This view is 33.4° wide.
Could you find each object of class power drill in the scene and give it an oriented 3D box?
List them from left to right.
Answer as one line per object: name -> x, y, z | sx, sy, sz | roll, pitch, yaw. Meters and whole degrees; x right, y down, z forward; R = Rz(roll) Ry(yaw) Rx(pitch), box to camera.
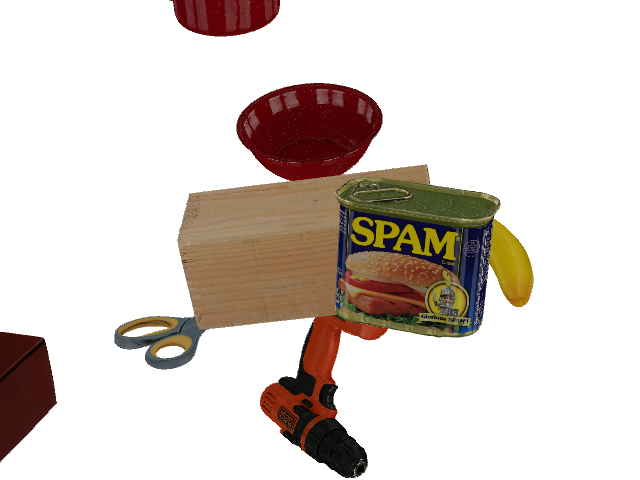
power drill -> 0.015, 0.161, 1.246 | 0.057, 0.188, 0.185 | 15, 10, -43

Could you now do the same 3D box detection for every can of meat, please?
can of meat -> 0.059, 0.011, 0.689 | 0.102, 0.084, 0.057 | 10, 22, 18

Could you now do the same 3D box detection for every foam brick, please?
foam brick -> -0.214, 0.100, 0.679 | 0.053, 0.051, 0.078 | 6, 29, 22

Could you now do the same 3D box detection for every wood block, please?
wood block -> -0.006, 0.006, 0.898 | 0.206, 0.091, 0.090 | -6, 30, 5

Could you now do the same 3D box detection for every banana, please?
banana -> 0.164, 0.006, 1.090 | 0.069, 0.037, 0.198 | -35, 39, -13

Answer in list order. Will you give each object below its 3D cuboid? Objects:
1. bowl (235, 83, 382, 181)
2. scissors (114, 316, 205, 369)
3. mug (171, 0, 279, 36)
bowl -> -0.011, -0.111, 1.186 | 0.162, 0.055, 0.162 | -3, 38, 2
scissors -> -0.118, 0.096, 1.142 | 0.201, 0.016, 0.096 | -8, 31, -25
mug -> -0.085, -0.206, 0.799 | 0.117, 0.081, 0.093 | 1, 38, 5
